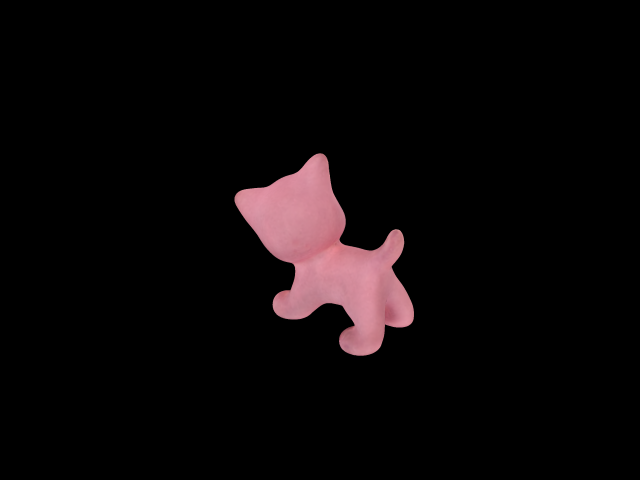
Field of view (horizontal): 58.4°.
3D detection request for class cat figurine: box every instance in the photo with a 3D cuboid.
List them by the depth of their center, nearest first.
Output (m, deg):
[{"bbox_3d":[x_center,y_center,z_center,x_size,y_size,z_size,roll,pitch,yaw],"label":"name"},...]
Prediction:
[{"bbox_3d":[0.004,0.001,0.400,0.127,0.118,0.067,19,34,31],"label":"cat figurine"}]
